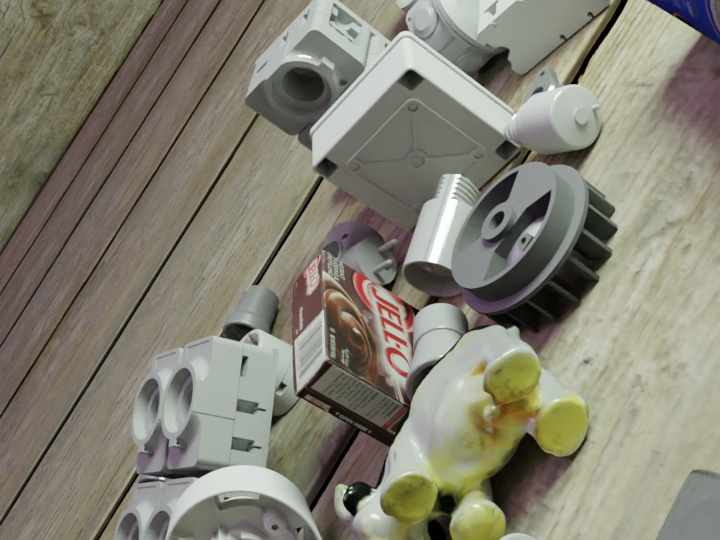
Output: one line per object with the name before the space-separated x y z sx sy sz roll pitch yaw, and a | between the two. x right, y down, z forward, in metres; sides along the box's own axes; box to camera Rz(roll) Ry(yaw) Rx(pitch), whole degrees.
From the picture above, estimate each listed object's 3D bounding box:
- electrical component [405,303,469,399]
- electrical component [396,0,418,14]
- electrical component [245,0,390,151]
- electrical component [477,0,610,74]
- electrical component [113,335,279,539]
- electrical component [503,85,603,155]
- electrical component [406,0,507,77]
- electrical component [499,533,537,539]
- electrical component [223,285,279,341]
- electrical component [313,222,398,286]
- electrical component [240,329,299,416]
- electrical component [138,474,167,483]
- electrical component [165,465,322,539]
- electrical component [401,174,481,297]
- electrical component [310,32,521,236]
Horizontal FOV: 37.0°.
electrical component | 0.049 0.050 0.645 0.044 0.044 0.065 -45 21 26
electrical component | 0.081 -0.273 0.964 0.105 0.060 0.186 -50 24 16
electrical component | -0.001 -0.125 0.823 0.089 0.150 0.061 -38 29 37
electrical component | 0.133 -0.197 0.782 0.089 0.050 0.055 -37 30 38
electrical component | -0.119 0.148 0.758 0.105 0.060 0.186 -20 59 54
electrical component | 0.119 -0.094 0.690 0.078 0.040 0.040 -2 58 62
electrical component | 0.080 -0.195 0.846 0.051 0.080 0.080 -40 28 45
electrical component | 0.058 0.153 0.500 0.065 0.044 0.044 -39 29 45
electrical component | -0.093 0.041 0.933 0.040 0.040 0.046 -33 27 43
electrical component | 0.000 0.000 0.797 0.079 0.044 0.077 -30 35 46
electrical component | -0.072 0.078 0.835 0.055 0.047 0.055 -43 27 29
electrical component | -0.160 0.168 0.903 0.040 0.040 0.046 -35 26 41
electrical component | -0.071 0.172 0.657 0.099 0.099 0.064 -53 18 10
electrical component | 0.060 -0.027 0.718 0.043 0.043 0.081 -24 40 52
electrical component | 0.038 -0.093 0.762 0.109 0.109 0.056 -43 30 28
